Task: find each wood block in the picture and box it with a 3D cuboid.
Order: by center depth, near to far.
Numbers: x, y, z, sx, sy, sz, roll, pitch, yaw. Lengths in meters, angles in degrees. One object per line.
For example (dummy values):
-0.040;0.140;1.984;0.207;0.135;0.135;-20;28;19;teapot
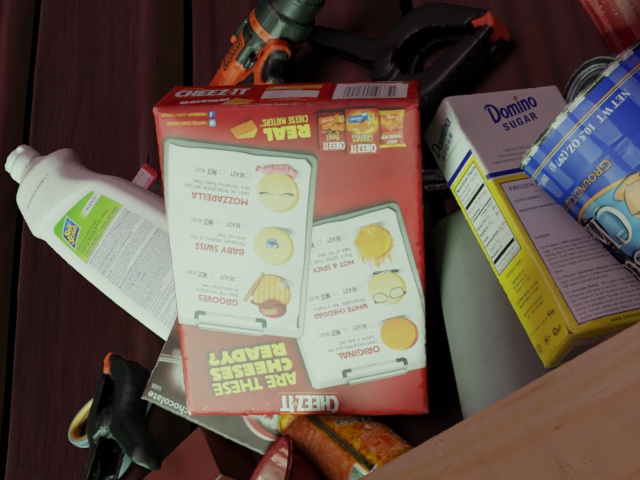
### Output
0.118;0.125;0.536;0.205;0.091;0.090;-25;64;-17;wood block

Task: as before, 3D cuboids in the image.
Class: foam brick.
-0.091;0.186;0.805;0.078;0.052;0.051;-43;46;14;foam brick

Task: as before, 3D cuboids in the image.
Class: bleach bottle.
-0.156;-0.006;0.876;0.251;0.068;0.102;36;94;16;bleach bottle

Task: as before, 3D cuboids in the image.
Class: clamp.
-0.166;0.162;0.850;0.120;0.039;0.171;-50;25;16;clamp
0.055;-0.124;0.856;0.210;0.036;0.164;-11;63;41;clamp

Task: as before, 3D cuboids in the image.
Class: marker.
0.115;-0.045;0.775;0.121;0.020;0.020;-3;66;39;marker

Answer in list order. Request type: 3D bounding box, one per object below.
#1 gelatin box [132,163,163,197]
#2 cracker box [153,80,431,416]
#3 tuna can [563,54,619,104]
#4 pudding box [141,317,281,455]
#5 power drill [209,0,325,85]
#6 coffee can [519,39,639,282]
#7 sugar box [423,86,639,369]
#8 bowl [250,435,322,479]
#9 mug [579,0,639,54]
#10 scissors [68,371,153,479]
-0.149;-0.014;0.947;0.030;0.073;0.089;35;92;45;gelatin box
-0.012;0.006;0.697;0.164;0.214;0.072;-1;21;7;cracker box
0.193;-0.077;0.683;0.086;0.033;0.086;26;119;58;tuna can
-0.062;0.097;0.789;0.113;0.039;0.090;24;92;5;pudding box
-0.035;-0.123;0.879;0.185;0.057;0.187;-52;31;39;power drill
0.196;-0.028;0.590;0.140;0.102;0.103;46;102;11;coffee can
0.142;-0.014;0.658;0.176;0.093;0.048;65;150;29;sugar box
-0.030;0.214;0.706;0.162;0.055;0.162;-156;91;-83;bowl
0.210;-0.167;0.688;0.093;0.081;0.117;-31;22;15;mug
-0.140;0.137;0.898;0.202;0.016;0.096;-32;47;25;scissors
